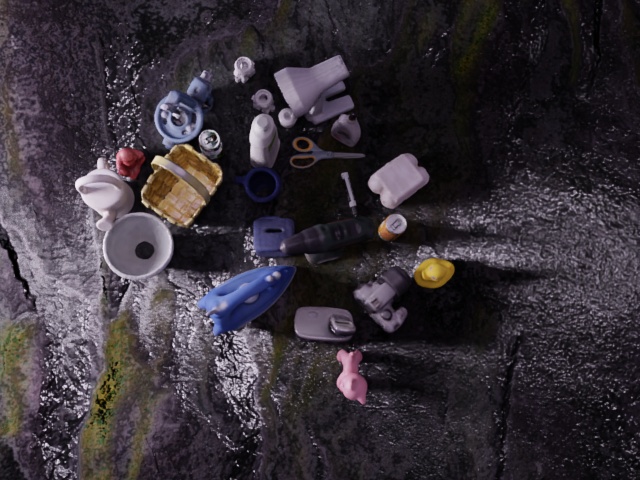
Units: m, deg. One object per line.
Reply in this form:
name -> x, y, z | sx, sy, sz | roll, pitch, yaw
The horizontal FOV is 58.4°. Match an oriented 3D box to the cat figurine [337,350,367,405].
cat figurine -> 0.080, 0.331, 1.387 | 0.067, 0.117, 0.128 | -1, 81, -5

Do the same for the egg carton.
egg carton -> 0.205, -0.157, 1.501 | 0.150, 0.069, 0.107 | -38, 86, -10

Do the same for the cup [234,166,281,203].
cup -> -0.157, -0.133, 1.450 | 0.118, 0.095, 0.092 | 10, 80, -4

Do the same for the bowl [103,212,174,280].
bowl -> -0.440, 0.019, 1.409 | 0.167, 0.074, 0.167 | 1, 81, -5

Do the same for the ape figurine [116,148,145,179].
ape figurine -> -0.478, -0.201, 1.432 | 0.078, 0.092, 0.076 | -30, 85, -9

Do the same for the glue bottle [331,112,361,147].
glue bottle -> 0.072, -0.290, 1.457 | 0.078, 0.173, 0.037 | 27, 80, 0

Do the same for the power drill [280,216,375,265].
power drill -> 0.013, 0.005, 1.387 | 0.230, 0.208, 0.075 | -17, 83, -8

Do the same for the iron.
iron -> -0.166, 0.124, 1.384 | 0.258, 0.141, 0.118 | -31, 85, -9

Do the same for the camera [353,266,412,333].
camera -> 0.176, 0.141, 1.435 | 0.137, 0.100, 0.143 | -41, 87, -10

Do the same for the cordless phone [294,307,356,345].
cordless phone -> 0.014, 0.204, 1.367 | 0.147, 0.185, 0.094 | 2, 81, -5

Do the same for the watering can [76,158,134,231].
watering can -> -0.510, -0.111, 1.362 | 0.101, 0.194, 0.173 | -29, 85, -9

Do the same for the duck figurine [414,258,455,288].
duck figurine -> 0.299, 0.082, 1.464 | 0.104, 0.086, 0.077 | -15, 83, -7

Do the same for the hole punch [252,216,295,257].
hole punch -> -0.117, -0.011, 1.436 | 0.108, 0.091, 0.101 | -2, 81, -6

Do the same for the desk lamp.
desk lamp -> -0.011, -0.379, 1.443 | 0.203, 0.213, 0.118 | -25, 84, -9

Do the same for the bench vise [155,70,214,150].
bench vise -> -0.339, -0.339, 1.402 | 0.121, 0.219, 0.207 | 11, 80, -3
